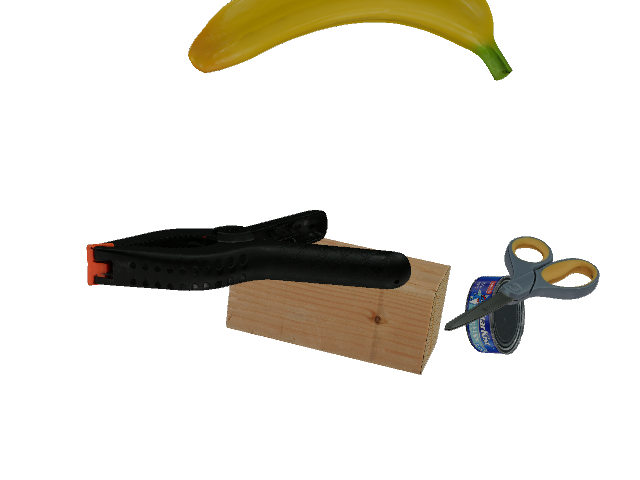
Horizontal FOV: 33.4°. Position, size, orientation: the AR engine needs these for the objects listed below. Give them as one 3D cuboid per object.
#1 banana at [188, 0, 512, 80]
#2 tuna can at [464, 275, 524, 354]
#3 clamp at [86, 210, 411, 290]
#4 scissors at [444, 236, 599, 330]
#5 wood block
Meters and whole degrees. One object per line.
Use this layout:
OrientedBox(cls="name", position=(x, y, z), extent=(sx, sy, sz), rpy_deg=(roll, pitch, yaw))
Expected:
OrientedBox(cls="banana", position=(0.021, -0.132, 0.621), extent=(0.197, 0.069, 0.037), rpy_deg=(-1, -15, -14))
OrientedBox(cls="tuna can", position=(0.190, 0.081, 1.162), extent=(0.034, 0.086, 0.086), rpy_deg=(0, 0, 34))
OrientedBox(cls="clamp", position=(-0.052, 0.011, 0.737), extent=(0.209, 0.036, 0.165), rpy_deg=(-6, 14, -27))
OrientedBox(cls="scissors", position=(0.163, 0.035, 0.951), extent=(0.201, 0.016, 0.096), rpy_deg=(-9, 37, -32))
OrientedBox(cls="wood block", position=(0.018, 0.058, 1.089), extent=(0.206, 0.091, 0.090), rpy_deg=(13, 22, 13))
